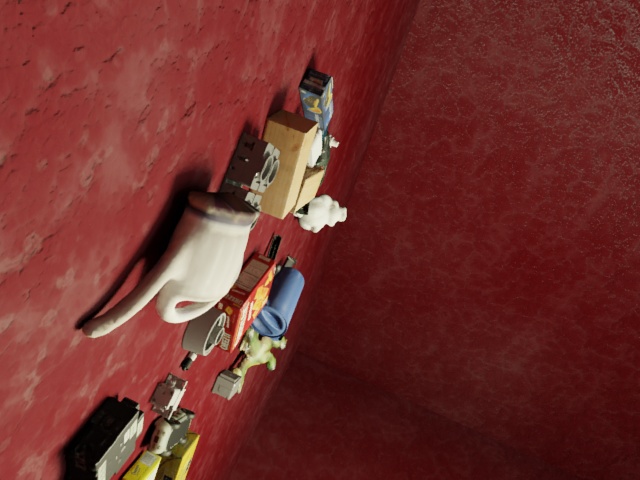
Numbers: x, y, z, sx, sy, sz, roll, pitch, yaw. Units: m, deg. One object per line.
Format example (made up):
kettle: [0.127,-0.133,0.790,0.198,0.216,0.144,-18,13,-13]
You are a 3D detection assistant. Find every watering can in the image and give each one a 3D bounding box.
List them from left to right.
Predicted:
watering can: [-0.200,0.031,0.792,0.223,0.104,0.348,-70,163,9]

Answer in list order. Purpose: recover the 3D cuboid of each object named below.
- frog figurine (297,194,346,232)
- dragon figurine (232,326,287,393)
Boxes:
frog figurine: [0.005,-0.088,1.746,0.123,0.160,0.137,-9,121,-81]
dragon figurine: [-0.199,0.333,1.785,0.237,0.122,0.418,83,28,-60]
